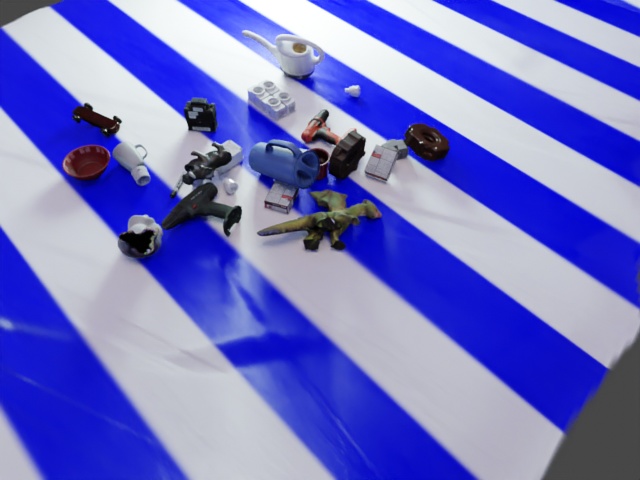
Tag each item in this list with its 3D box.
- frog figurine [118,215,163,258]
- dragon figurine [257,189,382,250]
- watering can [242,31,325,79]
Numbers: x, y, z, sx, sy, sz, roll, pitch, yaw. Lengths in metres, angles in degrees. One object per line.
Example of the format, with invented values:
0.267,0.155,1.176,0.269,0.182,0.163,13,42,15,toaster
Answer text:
-0.568,-0.012,1.623,0.138,0.121,0.161,-30,22,-13,frog figurine
0.005,-0.086,1.707,0.410,0.119,0.248,3,35,-2,dragon figurine
-0.145,-0.784,2.160,0.348,0.221,0.105,14,71,8,watering can
